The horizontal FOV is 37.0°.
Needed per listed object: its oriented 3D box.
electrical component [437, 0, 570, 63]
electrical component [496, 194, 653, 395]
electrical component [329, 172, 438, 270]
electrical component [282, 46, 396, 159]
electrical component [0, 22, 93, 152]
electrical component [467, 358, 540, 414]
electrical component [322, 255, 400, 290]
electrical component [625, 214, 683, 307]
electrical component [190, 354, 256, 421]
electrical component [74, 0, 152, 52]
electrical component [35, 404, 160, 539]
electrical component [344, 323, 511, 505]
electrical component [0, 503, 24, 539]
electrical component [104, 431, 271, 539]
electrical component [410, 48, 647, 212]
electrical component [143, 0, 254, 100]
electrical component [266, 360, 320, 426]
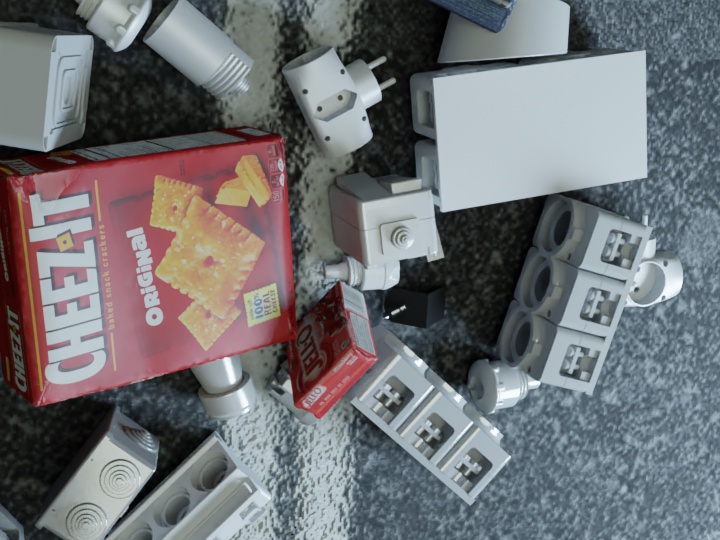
[{"bbox_3d":[0.114,-0.185,0.842,0.099,0.099,0.064,7,96,-21],"label":"electrical component"},{"bbox_3d":[0.176,0.017,0.921,0.062,0.089,0.150,15,99,-21],"label":"electrical component"},{"bbox_3d":[0.019,-0.042,0.847,0.062,0.096,0.061,-11,107,-16],"label":"electrical component"},{"bbox_3d":[-0.010,-0.139,0.840,0.079,0.043,0.077,-30,112,-9],"label":"electrical component"},{"bbox_3d":[-0.225,-0.126,0.728,0.057,0.113,0.078,9,102,-2],"label":"electrical component"},{"bbox_3d":[0.130,0.100,0.954,0.062,0.048,0.048,-6,106,-25],"label":"electrical component"},{"bbox_3d":[0.000,0.000,0.886,0.061,0.035,0.035,-4,106,-15],"label":"electrical component"},{"bbox_3d":[0.245,-0.011,0.962,0.077,0.044,0.079,-6,107,-17],"label":"electrical component"},{"bbox_3d":[-0.111,0.087,0.865,0.045,0.045,0.055,-21,111,-13],"label":"electrical component"},{"bbox_3d":[-0.183,-0.190,0.766,0.062,0.048,0.048,33,92,-17],"label":"electrical component"},{"bbox_3d":[-0.198,0.161,0.827,0.048,0.100,0.099,37,90,-11],"label":"electrical component"},{"bbox_3d":[0.049,0.115,0.904,0.061,0.089,0.150,-48,114,-2],"label":"electrical component"},{"bbox_3d":[-0.334,0.184,0.805,0.089,0.062,0.150,-38,113,-6],"label":"electrical component"},{"bbox_3d":[-0.137,0.203,0.877,0.121,0.079,0.063,-44,135,-4],"label":"electrical component"},{"bbox_3d":[0.139,-0.119,0.887,0.186,0.060,0.105,-10,107,-16],"label":"electrical component"},{"bbox_3d":[-0.115,-0.160,0.798,0.081,0.043,0.043,39,90,-24],"label":"electrical component"},{"bbox_3d":[-0.050,0.100,0.894,0.046,0.040,0.040,40,89,-17],"label":"electrical component"}]
